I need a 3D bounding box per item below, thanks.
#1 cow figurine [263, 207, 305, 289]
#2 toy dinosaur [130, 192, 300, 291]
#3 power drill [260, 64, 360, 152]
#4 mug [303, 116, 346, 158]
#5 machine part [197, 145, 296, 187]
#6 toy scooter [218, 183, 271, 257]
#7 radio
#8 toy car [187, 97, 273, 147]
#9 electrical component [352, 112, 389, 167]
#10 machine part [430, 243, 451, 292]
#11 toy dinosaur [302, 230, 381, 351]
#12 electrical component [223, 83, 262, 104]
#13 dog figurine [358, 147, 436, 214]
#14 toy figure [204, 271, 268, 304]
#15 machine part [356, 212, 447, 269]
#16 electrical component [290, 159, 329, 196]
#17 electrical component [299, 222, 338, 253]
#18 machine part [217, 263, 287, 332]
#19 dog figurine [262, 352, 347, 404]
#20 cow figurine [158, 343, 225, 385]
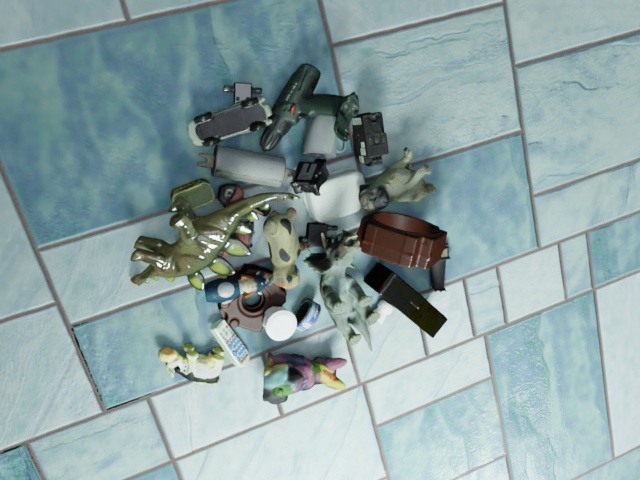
[{"bbox_3d":[-0.090,0.031,1.323,0.086,0.127,0.194,-4,111,22],"label":"cow figurine"},{"bbox_3d":[-0.263,-0.003,1.215,0.471,0.105,0.198,-33,126,24],"label":"toy dinosaur"},{"bbox_3d":[-0.021,-0.292,1.270,0.086,0.208,0.232,26,86,-57],"label":"power drill"},{"bbox_3d":[0.014,-0.260,1.334,0.109,0.081,0.107,2,92,-13],"label":"mug"},{"bbox_3d":[-0.172,-0.177,1.295,0.243,0.079,0.079,7,100,-18],"label":"machine part"},{"bbox_3d":[-0.192,-0.043,1.322,0.135,0.075,0.183,8,95,-22],"label":"toy scooter"},{"bbox_3d":[0.230,0.161,1.464,0.229,0.131,0.073,41,88,-21],"label":"radio"},{"bbox_3d":[-0.210,-0.277,1.261,0.202,0.056,0.073,-18,108,0],"label":"toy car"},{"bbox_3d":[0.124,-0.252,1.351,0.058,0.115,0.134,-12,105,-10],"label":"electrical component"},{"bbox_3d":[0.339,0.081,1.533,0.084,0.039,0.138,-11,103,-23],"label":"machine part"},{"bbox_3d":[0.056,0.143,1.394,0.131,0.192,0.404,-25,142,-10],"label":"toy dinosaur"},{"bbox_3d":[-0.185,-0.342,1.284,0.094,0.021,0.063,0,102,-18],"label":"electrical component"},{"bbox_3d":[0.188,-0.121,1.392,0.190,0.121,0.172,-38,139,-5],"label":"dog figurine"},{"bbox_3d":[-0.201,0.116,1.302,0.154,0.058,0.064,-10,117,-14],"label":"toy figure"},{"bbox_3d":[0.209,-0.006,1.367,0.201,0.201,0.087,-22,127,-59],"label":"machine part"},{"bbox_3d":[-0.017,-0.166,1.329,0.119,0.075,0.047,-66,151,-28],"label":"electrical component"},{"bbox_3d":[-0.004,-0.005,1.402,0.102,0.045,0.078,8,101,-19],"label":"electrical component"},{"bbox_3d":[-0.172,0.149,1.378,0.179,0.056,0.179,-4,102,-18],"label":"machine part"},{"bbox_3d":[-0.037,0.356,1.406,0.219,0.191,0.108,1,95,-2],"label":"dog figurine"},{"bbox_3d":[-0.330,0.318,1.361,0.167,0.068,0.098,10,104,-19],"label":"cow figurine"}]
